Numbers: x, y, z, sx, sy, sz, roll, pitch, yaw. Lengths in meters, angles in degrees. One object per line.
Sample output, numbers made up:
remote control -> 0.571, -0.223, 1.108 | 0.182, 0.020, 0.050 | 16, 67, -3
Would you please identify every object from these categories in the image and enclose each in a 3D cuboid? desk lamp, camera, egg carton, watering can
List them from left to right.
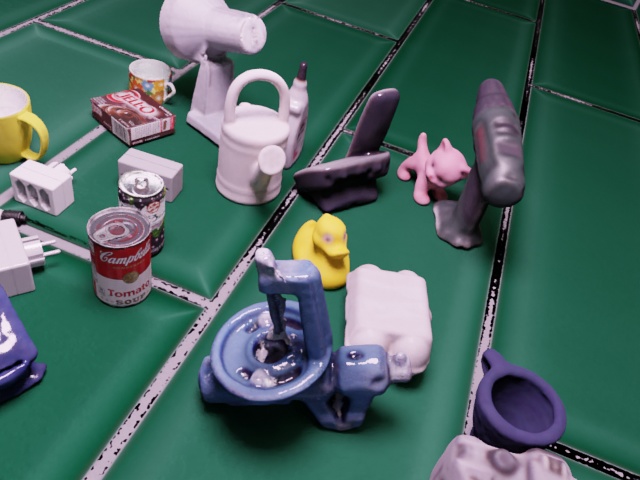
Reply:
desk lamp -> -0.164, -0.289, 0.945 | 0.202, 0.213, 0.118 | 37, 46, 24
watering can -> -0.090, -0.150, 0.827 | 0.101, 0.194, 0.172 | -24, 54, -35
egg carton -> 0.081, 0.096, 0.698 | 0.107, 0.069, 0.150 | 9, 41, -6
camera -> 0.175, 0.263, 0.518 | 0.143, 0.101, 0.137 | 18, 41, 4

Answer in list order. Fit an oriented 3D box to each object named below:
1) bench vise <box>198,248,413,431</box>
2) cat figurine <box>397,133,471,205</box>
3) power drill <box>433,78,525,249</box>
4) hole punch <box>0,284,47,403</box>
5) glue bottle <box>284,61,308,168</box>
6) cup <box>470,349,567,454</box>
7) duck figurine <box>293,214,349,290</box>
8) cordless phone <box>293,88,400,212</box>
bench vise -> -0.010, 0.091, 0.564 | 0.208, 0.220, 0.121 | -4, 44, -20
cat figurine -> 0.190, -0.123, 0.936 | 0.067, 0.118, 0.127 | -8, 46, -23
power drill -> 0.239, -0.103, 0.858 | 0.075, 0.208, 0.229 | 9, 41, -6
hole punch -> -0.337, 0.106, 0.551 | 0.101, 0.091, 0.109 | 39, 47, 26
glue bottle -> -0.040, -0.203, 0.916 | 0.037, 0.173, 0.078 | 17, 41, 3
cup -> 0.192, 0.186, 0.612 | 0.092, 0.095, 0.117 | -3, 44, -19
duck figurine -> 0.007, 0.003, 0.768 | 0.078, 0.086, 0.104 | -10, 47, -26
cordless phone -> 0.045, -0.145, 0.867 | 0.148, 0.185, 0.094 | -21, 52, -33
